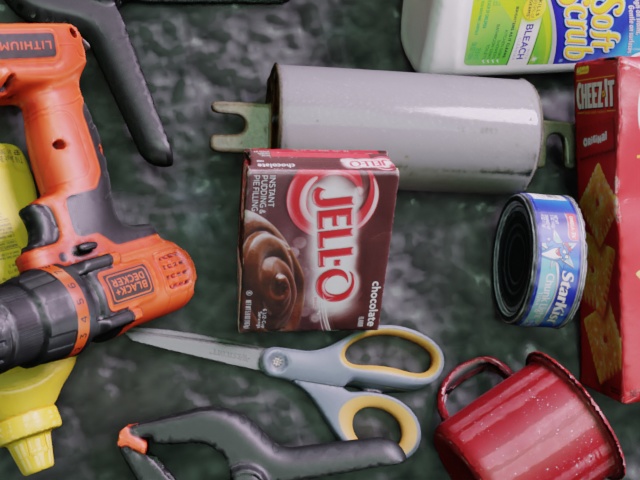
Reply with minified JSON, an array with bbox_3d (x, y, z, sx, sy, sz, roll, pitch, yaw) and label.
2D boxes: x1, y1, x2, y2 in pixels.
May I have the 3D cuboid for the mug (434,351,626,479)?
[{"bbox_3d":[0.117,0.121,0.656,0.081,0.093,0.117,-32,55,-11],"label":"mug"}]

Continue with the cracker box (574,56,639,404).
[{"bbox_3d":[0.253,-0.011,0.684,0.164,0.072,0.214,-3,96,-11],"label":"cracker box"}]

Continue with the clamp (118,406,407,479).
[{"bbox_3d":[-0.043,0.160,0.637,0.171,0.039,0.120,14,75,0],"label":"clamp"}]

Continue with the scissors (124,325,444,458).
[{"bbox_3d":[-0.019,0.096,0.667,0.201,0.016,0.096,-3,79,-11],"label":"scissors"}]

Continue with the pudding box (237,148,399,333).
[{"bbox_3d":[-0.004,0.001,0.648,0.090,0.039,0.113,0,120,-10],"label":"pudding box"}]

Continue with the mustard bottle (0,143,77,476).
[{"bbox_3d":[-0.193,0.043,0.622,0.096,0.058,0.191,-16,81,-34],"label":"mustard bottle"}]

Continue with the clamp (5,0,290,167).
[{"bbox_3d":[-0.129,-0.165,0.691,0.210,0.036,0.164,39,66,2],"label":"clamp"}]

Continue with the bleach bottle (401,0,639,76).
[{"bbox_3d":[0.185,-0.164,0.719,0.250,0.103,0.068,-4,40,-12],"label":"bleach bottle"}]

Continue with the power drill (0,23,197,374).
[{"bbox_3d":[-0.164,-0.025,0.595,0.184,0.057,0.187,-18,88,-56],"label":"power drill"}]

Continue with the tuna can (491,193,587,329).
[{"bbox_3d":[0.137,0.013,0.677,0.033,0.086,0.086,4,77,-8],"label":"tuna can"}]
